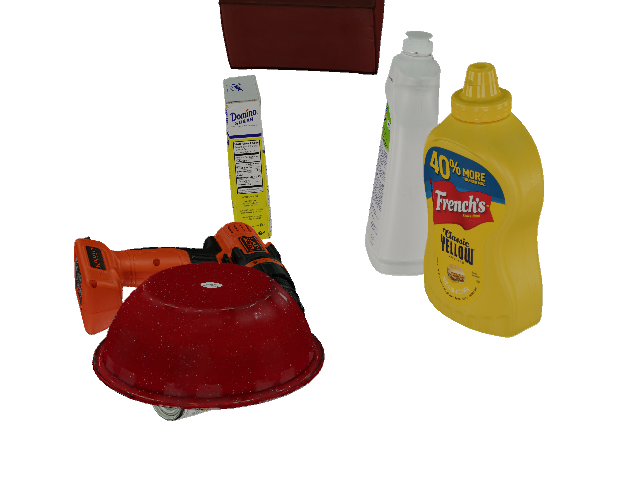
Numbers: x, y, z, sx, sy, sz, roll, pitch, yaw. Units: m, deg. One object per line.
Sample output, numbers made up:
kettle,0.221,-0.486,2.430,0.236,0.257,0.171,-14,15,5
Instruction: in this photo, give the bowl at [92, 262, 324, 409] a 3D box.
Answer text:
bowl,-0.076,0.056,0.737,0.162,0.055,0.162,1,19,-1

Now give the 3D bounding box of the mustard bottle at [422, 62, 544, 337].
mustard bottle,0.114,-0.032,0.755,0.058,0.192,0.096,-21,32,-30

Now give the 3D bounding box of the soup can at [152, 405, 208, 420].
soup can,-0.130,0.154,1.168,0.102,0.068,0.069,-9,6,-43

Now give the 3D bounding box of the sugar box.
sugar box,-0.087,-0.096,1.257,0.048,0.176,0.093,-8,26,-4

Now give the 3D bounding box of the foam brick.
foam brick,-0.008,-0.120,0.535,0.078,0.053,0.051,3,-28,8

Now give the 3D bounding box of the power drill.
power drill,-0.120,0.041,0.953,0.187,0.057,0.185,-3,23,-20

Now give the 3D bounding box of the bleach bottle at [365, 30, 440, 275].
bleach bottle,0.093,-0.095,1.138,0.068,0.251,0.102,0,26,-9
